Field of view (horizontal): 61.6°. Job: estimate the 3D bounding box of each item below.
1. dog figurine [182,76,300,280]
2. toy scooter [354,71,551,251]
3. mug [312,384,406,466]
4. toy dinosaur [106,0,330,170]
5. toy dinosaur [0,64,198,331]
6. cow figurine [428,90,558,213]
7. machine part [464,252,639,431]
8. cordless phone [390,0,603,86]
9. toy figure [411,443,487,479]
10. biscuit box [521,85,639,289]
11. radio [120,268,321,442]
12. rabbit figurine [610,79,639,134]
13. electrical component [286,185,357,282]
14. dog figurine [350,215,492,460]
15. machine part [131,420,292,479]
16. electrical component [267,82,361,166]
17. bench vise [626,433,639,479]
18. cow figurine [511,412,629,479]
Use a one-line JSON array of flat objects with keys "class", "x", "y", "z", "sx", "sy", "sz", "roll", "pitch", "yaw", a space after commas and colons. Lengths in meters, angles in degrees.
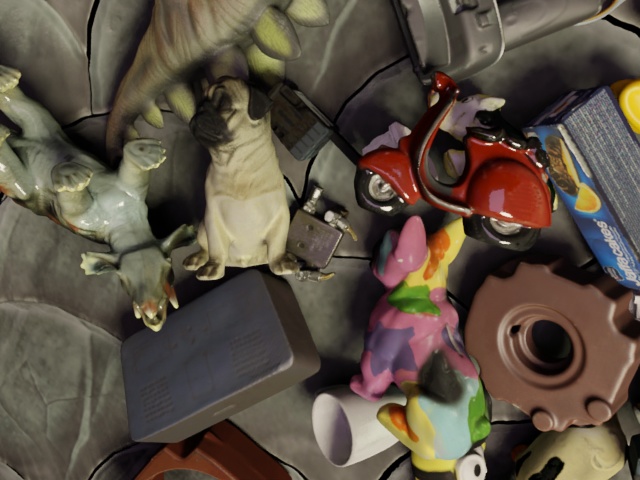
[{"class": "dog figurine", "x": -0.085, "y": -0.063, "z": 0.569, "sx": 0.121, "sy": 0.172, "sz": 0.190, "roll": -4, "pitch": 94, "yaw": -23}, {"class": "toy scooter", "x": 0.129, "y": -0.072, "z": 0.483, "sx": 0.184, "sy": 0.075, "sz": 0.135, "roll": 16, "pitch": 99, "yaw": 1}, {"class": "mug", "x": 0.049, "y": 0.205, "z": 0.633, "sx": 0.107, "sy": 0.110, "sz": 0.080, "roll": -2, "pitch": 102, "yaw": -31}, {"class": "toy dinosaur", "x": -0.119, "y": -0.231, "z": 0.560, "sx": 0.471, "sy": 0.105, "sz": 0.198, "roll": -35, "pitch": 99, "yaw": 28}, {"class": "toy dinosaur", "x": -0.291, "y": -0.063, "z": 0.606, "sx": 0.405, "sy": 0.131, "sz": 0.192, "roll": 34, "pitch": 143, "yaw": 12}, {"class": "cow figurine", "x": 0.177, "y": -0.090, "z": 0.546, "sx": 0.098, "sy": 0.068, "sz": 0.167, "roll": -24, "pitch": 100, "yaw": 11}, {"class": "machine part", "x": 0.232, "y": 0.102, "z": 0.547, "sx": 0.180, "sy": 0.056, "sz": 0.179, "roll": 9, "pitch": 104, "yaw": 43}, {"class": "cordless phone", "x": 0.161, "y": -0.241, "z": 0.508, "sx": 0.184, "sy": 0.089, "sz": 0.146, "roll": -19, "pitch": 98, "yaw": 12}, {"class": "toy figure", "x": 0.153, "y": 0.309, "z": 0.642, "sx": 0.089, "sy": 0.082, "sz": 0.180, "roll": 2, "pitch": 106, "yaw": 10}, {"class": "biscuit box", "x": 0.278, "y": -0.044, "z": 0.515, "sx": 0.063, "sy": 0.059, "sz": 0.202, "roll": -38, "pitch": 104, "yaw": -7}, {"class": "radio", "x": -0.126, "y": 0.137, "z": 0.637, "sx": 0.230, "sy": 0.073, "sz": 0.131, "roll": -29, "pitch": 62, "yaw": 15}, {"class": "rabbit figurine", "x": 0.348, "y": -0.131, "z": 0.473, "sx": 0.163, "sy": 0.122, "sz": 0.173, "roll": 0, "pitch": 104, "yaw": 17}, {"class": "electrical component", "x": -0.003, "y": -0.001, "z": 0.618, "sx": 0.078, "sy": 0.045, "sz": 0.102, "roll": 34, "pitch": 108, "yaw": 1}, {"class": "dog figurine", "x": 0.114, "y": 0.085, "z": 0.556, "sx": 0.108, "sy": 0.192, "sz": 0.219, "roll": -1, "pitch": 111, "yaw": -31}, {"class": "machine part", "x": -0.149, "y": 0.352, "z": 0.715, "sx": 0.201, "sy": 0.087, "sz": 0.201, "roll": 39, "pitch": 108, "yaw": -1}, {"class": "electrical component", "x": -0.009, "y": -0.114, "z": 0.579, "sx": 0.048, "sy": 0.075, "sz": 0.119, "roll": -43, "pitch": 95, "yaw": 18}, {"class": "bench vise", "x": 0.401, "y": 0.173, "z": 0.462, "sx": 0.241, "sy": 0.128, "sz": 0.223, "roll": -7, "pitch": 77, "yaw": 25}, {"class": "cow figurine", "x": 0.255, "y": 0.269, "z": 0.585, "sx": 0.085, "sy": 0.127, "sz": 0.195, "roll": 34, "pitch": 105, "yaw": 6}]
